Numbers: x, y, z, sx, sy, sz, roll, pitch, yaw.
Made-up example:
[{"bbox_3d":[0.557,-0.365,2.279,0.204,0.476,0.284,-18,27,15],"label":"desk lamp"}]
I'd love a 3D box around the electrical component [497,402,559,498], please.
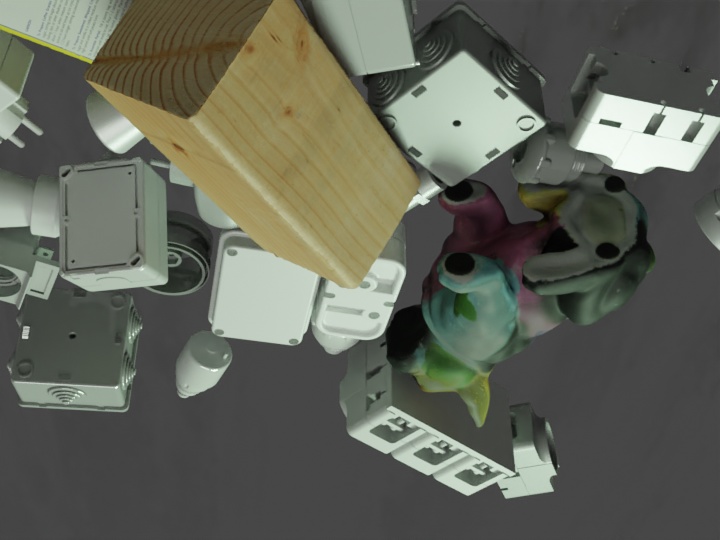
[{"bbox_3d":[0.153,0.170,1.011,0.056,0.050,0.089,-12,137,16],"label":"electrical component"}]

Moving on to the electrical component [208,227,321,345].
[{"bbox_3d":[-0.071,0.000,0.818,0.078,0.057,0.113,8,138,-8],"label":"electrical component"}]

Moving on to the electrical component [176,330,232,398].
[{"bbox_3d":[-0.140,0.085,0.928,0.040,0.040,0.078,18,136,-19],"label":"electrical component"}]

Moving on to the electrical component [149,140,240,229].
[{"bbox_3d":[-0.107,-0.074,0.745,0.079,0.043,0.077,12,136,0],"label":"electrical component"}]

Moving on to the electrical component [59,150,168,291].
[{"bbox_3d":[-0.172,-0.036,0.762,0.062,0.096,0.061,-6,166,8],"label":"electrical component"}]

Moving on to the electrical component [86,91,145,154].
[{"bbox_3d":[-0.141,-0.109,0.707,0.065,0.044,0.044,-23,134,18],"label":"electrical component"}]

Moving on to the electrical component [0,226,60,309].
[{"bbox_3d":[-0.265,-0.013,0.801,0.081,0.063,0.042,18,135,-19],"label":"electrical component"}]

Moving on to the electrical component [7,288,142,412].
[{"bbox_3d":[-0.227,0.062,0.861,0.100,0.099,0.048,4,152,-3],"label":"electrical component"}]

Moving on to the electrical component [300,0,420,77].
[{"bbox_3d":[-0.001,-0.159,0.632,0.061,0.061,0.096,-7,138,9],"label":"electrical component"}]

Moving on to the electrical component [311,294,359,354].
[{"bbox_3d":[-0.018,0.047,0.880,0.048,0.048,0.062,5,146,-5],"label":"electrical component"}]

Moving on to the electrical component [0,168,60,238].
[{"bbox_3d":[-0.239,-0.048,0.775,0.055,0.045,0.045,8,138,-9],"label":"electrical component"}]

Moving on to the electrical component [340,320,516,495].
[{"bbox_3d":[0.059,0.123,0.930,0.150,0.089,0.062,32,130,-30],"label":"electrical component"}]

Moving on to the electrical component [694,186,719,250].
[{"bbox_3d":[0.276,-0.041,0.768,0.055,0.055,0.047,25,129,-25],"label":"electrical component"}]

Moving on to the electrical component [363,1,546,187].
[{"bbox_3d":[0.062,-0.110,0.696,0.100,0.048,0.100,-33,129,33],"label":"electrical component"}]

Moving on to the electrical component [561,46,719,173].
[{"bbox_3d":[0.183,-0.102,0.702,0.089,0.050,0.055,10,138,-10],"label":"electrical component"}]

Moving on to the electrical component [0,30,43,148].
[{"bbox_3d":[-0.244,-0.108,0.705,0.083,0.047,0.076,-26,132,28],"label":"electrical component"}]

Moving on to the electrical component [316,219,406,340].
[{"bbox_3d":[0.000,0.000,0.814,0.054,0.059,0.095,9,138,-9],"label":"electrical component"}]

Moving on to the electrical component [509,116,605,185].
[{"bbox_3d":[0.136,-0.079,0.735,0.062,0.048,0.048,8,139,-19],"label":"electrical component"}]
